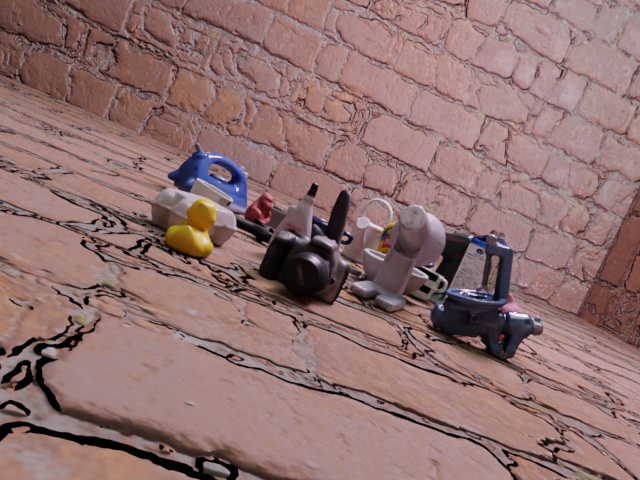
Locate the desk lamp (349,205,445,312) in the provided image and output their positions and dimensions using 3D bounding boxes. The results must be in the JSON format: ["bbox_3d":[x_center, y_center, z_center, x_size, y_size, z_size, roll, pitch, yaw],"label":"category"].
[{"bbox_3d":[0.175,0.032,1.195,0.117,0.213,0.204,26,7,19],"label":"desk lamp"}]

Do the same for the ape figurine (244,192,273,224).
[{"bbox_3d":[-0.153,-0.081,1.503,0.075,0.092,0.078,29,8,40],"label":"ape figurine"}]

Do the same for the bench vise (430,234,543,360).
[{"bbox_3d":[0.351,0.111,1.148,0.208,0.220,0.121,22,7,-16],"label":"bench vise"}]

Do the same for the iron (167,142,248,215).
[{"bbox_3d":[-0.267,-0.161,1.531,0.118,0.141,0.259,28,8,38],"label":"iron"}]

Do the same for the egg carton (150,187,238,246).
[{"bbox_3d":[-0.223,-0.040,1.020,0.107,0.069,0.151,27,7,31],"label":"egg carton"}]

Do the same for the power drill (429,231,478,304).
[{"bbox_3d":[0.361,0.079,1.501,0.228,0.208,0.076,27,7,32],"label":"power drill"}]

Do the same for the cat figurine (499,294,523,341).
[{"bbox_3d":[0.404,0.174,1.286,0.067,0.118,0.127,20,7,-25],"label":"cat figurine"}]

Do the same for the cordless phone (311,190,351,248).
[{"bbox_3d":[0.026,-0.023,1.248,0.094,0.185,0.147,22,7,-14],"label":"cordless phone"}]

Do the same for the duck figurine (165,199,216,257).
[{"bbox_3d":[-0.196,-0.024,0.909,0.077,0.086,0.104,24,6,1],"label":"duck figurine"}]

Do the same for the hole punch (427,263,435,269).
[{"bbox_3d":[0.277,0.085,1.679,0.101,0.091,0.109,24,6,6],"label":"hole punch"}]

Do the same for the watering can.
[{"bbox_3d":[0.145,-0.027,1.664,0.101,0.194,0.173,23,6,-1],"label":"watering can"}]

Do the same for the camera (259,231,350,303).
[{"bbox_3d":[-0.027,0.037,0.941,0.143,0.101,0.137,25,6,10],"label":"camera"}]

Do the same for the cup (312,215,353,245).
[{"bbox_3d":[0.013,0.005,1.376,0.118,0.095,0.091,23,6,-4],"label":"cup"}]

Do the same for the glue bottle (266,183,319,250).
[{"bbox_3d":[-0.043,-0.035,1.149,0.078,0.173,0.037,24,6,7],"label":"glue bottle"}]

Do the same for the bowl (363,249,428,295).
[{"bbox_3d":[0.166,0.086,1.354,0.167,0.075,0.167,23,6,-2],"label":"bowl"}]
